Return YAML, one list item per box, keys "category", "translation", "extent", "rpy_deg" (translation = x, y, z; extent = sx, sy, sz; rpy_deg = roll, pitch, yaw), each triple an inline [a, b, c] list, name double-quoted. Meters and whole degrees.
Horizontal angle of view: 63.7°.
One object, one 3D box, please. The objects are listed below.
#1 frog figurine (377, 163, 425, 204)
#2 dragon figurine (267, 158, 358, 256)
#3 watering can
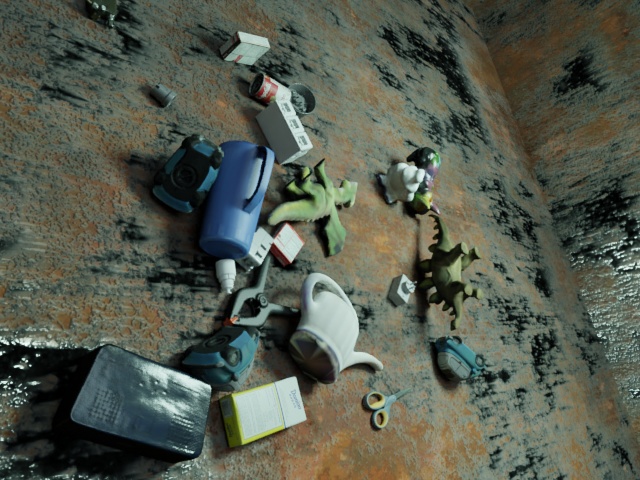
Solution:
- category: "frog figurine"
  translation: [0.285, -0.197, 1.701]
  extent: [0.121, 0.157, 0.140]
  rpy_deg: [24, 51, -40]
- category: "dragon figurine"
  translation: [0.004, -0.069, 1.366]
  extent: [0.240, 0.121, 0.419]
  rpy_deg: [56, 39, -19]
- category: "watering can"
  translation: [0.043, 0.244, 1.211]
  extent: [0.343, 0.103, 0.229]
  rpy_deg: [58, 38, -19]
